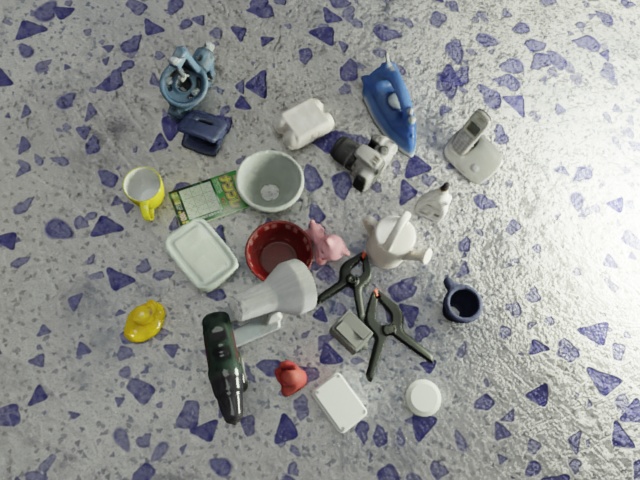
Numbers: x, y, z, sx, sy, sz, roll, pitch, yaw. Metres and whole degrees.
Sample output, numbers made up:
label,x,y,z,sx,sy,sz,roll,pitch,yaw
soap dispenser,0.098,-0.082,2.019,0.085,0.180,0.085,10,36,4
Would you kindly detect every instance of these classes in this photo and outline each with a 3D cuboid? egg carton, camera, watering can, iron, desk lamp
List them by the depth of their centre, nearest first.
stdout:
label,x,y,z,sx,sy,sz,roll,pitch,yaw
desk lamp,-0.117,0.141,1.244,0.203,0.213,0.118,-24,74,-14
watering can,0.180,-0.005,1.341,0.173,0.194,0.101,14,69,-1
camera,0.107,-0.220,1.459,0.136,0.101,0.143,36,71,7
egg carton,-0.042,-0.300,1.488,0.150,0.069,0.107,-33,77,-16
iron,0.205,-0.357,1.498,0.119,0.141,0.258,-19,74,-13

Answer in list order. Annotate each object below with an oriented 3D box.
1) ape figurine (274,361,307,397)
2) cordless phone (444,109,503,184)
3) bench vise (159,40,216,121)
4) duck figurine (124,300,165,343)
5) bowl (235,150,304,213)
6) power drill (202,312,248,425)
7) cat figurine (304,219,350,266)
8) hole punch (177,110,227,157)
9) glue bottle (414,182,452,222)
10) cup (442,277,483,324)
label,x,y,z,sx,sy,sz,roll,pitch,yaw
ape figurine,-0.065,0.304,1.257,0.076,0.092,0.078,14,69,-1
cordless phone,0.406,-0.239,1.455,0.147,0.185,0.094,44,72,10
bench vise,-0.333,-0.429,1.421,0.121,0.219,0.207,7,70,-3
duck figurine,-0.394,0.176,1.268,0.077,0.086,0.105,36,71,7
bowl,-0.125,-0.134,1.416,0.167,0.074,0.167,2,70,-6
power drill,-0.194,0.272,1.191,0.076,0.208,0.229,-13,72,-10
cat figurine,0.012,0.005,1.359,0.067,0.117,0.127,-33,77,-16
hole punch,-0.295,-0.281,1.440,0.108,0.091,0.101,18,69,1
glue bottle,0.286,-0.099,1.398,0.078,0.173,0.037,25,70,3
cup,0.318,0.149,1.354,0.092,0.095,0.117,-28,76,-15
